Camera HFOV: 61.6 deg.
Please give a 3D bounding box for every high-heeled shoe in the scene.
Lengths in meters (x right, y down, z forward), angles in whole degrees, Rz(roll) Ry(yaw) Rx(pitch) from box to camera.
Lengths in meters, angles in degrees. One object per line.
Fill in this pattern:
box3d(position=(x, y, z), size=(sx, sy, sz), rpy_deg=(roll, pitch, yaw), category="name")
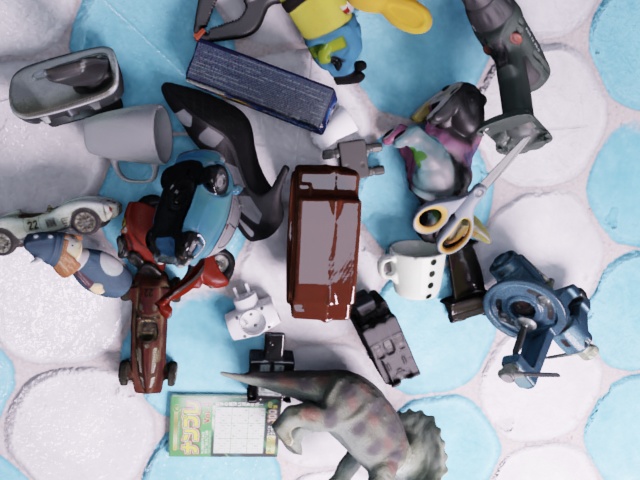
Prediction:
box3d(position=(-0.148, -0.110, 0.788), size=(0.249, 0.086, 0.145), rpy_deg=(38, 126, 5), category="high-heeled shoe")

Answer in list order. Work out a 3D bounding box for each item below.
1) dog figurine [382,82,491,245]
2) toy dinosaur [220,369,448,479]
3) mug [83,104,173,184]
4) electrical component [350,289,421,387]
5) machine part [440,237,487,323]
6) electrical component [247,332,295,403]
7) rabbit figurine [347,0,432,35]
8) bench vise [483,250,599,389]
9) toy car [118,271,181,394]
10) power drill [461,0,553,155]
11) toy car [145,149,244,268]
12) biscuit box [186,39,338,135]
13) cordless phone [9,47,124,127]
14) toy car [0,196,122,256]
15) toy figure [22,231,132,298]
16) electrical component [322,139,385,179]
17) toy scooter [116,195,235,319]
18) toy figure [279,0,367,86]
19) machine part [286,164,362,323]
box3d(position=(0.201, -0.099, 0.802), size=(0.191, 0.108, 0.219), rpy_deg=(-38, 107, -1), category="dog figurine")
box3d(position=(0.051, 0.280, 0.828), size=(0.192, 0.131, 0.404), rpy_deg=(-46, 105, -23), category="toy dinosaur")
box3d(position=(-0.269, -0.135, 0.752), size=(0.107, 0.081, 0.109), rpy_deg=(2, 108, 4), category="mug")
box3d(position=(0.090, 0.143, 0.826), size=(0.058, 0.115, 0.134), rpy_deg=(-27, 103, -6), category="electrical component")
box3d(position=(0.233, 0.065, 0.869), size=(0.084, 0.039, 0.138), rpy_deg=(-10, 103, 0), category="machine part")
box3d(position=(-0.078, 0.196, 0.849), size=(0.075, 0.048, 0.119), rpy_deg=(0, 100, -8), category="electrical component")
box3d(position=(0.114, -0.369, 0.750), size=(0.173, 0.122, 0.162), rpy_deg=(-20, 112, 11), category="rabbit figurine")
box3d(position=(0.327, 0.139, 0.812), size=(0.223, 0.129, 0.240), rpy_deg=(54, 46, -13), category="bench vise")
box3d(position=(-0.259, 0.142, 0.815), size=(0.089, 0.053, 0.202), rpy_deg=(4, 99, -11), category="toy car")
box3d(position=(0.247, -0.231, 0.727), size=(0.232, 0.086, 0.207), rpy_deg=(24, 55, -45), category="power drill")
box3d(position=(-0.156, -0.034, 0.720), size=(0.102, 0.109, 0.161), rpy_deg=(28, 70, -50), category="toy car")
box3d(position=(-0.078, -0.210, 0.748), size=(0.203, 0.059, 0.062), rpy_deg=(21, 96, 1), category="biscuit box")
box3d(position=(-0.331, -0.193, 0.675), size=(0.147, 0.184, 0.088), rpy_deg=(-17, 107, -4), category="cordless phone")
box3d(position=(-0.381, -0.025, 0.755), size=(0.202, 0.073, 0.056), rpy_deg=(-15, 103, -4), category="toy car")
box3d(position=(-0.322, 0.028, 0.723), size=(0.058, 0.064, 0.154), rpy_deg=(-49, 140, -5), category="toy figure")
box3d(position=(0.051, -0.119, 0.819), size=(0.094, 0.021, 0.063), rpy_deg=(-8, 102, -6), category="electrical component")
box3d(position=(-0.217, 0.030, 0.763), size=(0.183, 0.075, 0.135), rpy_deg=(40, 56, -16), category="toy scooter")
box3d(position=(0.005, -0.298, 0.735), size=(0.089, 0.082, 0.179), rpy_deg=(-26, 125, 0), category="toy figure")
box3d(position=(-0.002, -0.002, 0.743), size=(0.087, 0.201, 0.201), rpy_deg=(1, 101, -5), category="machine part")
